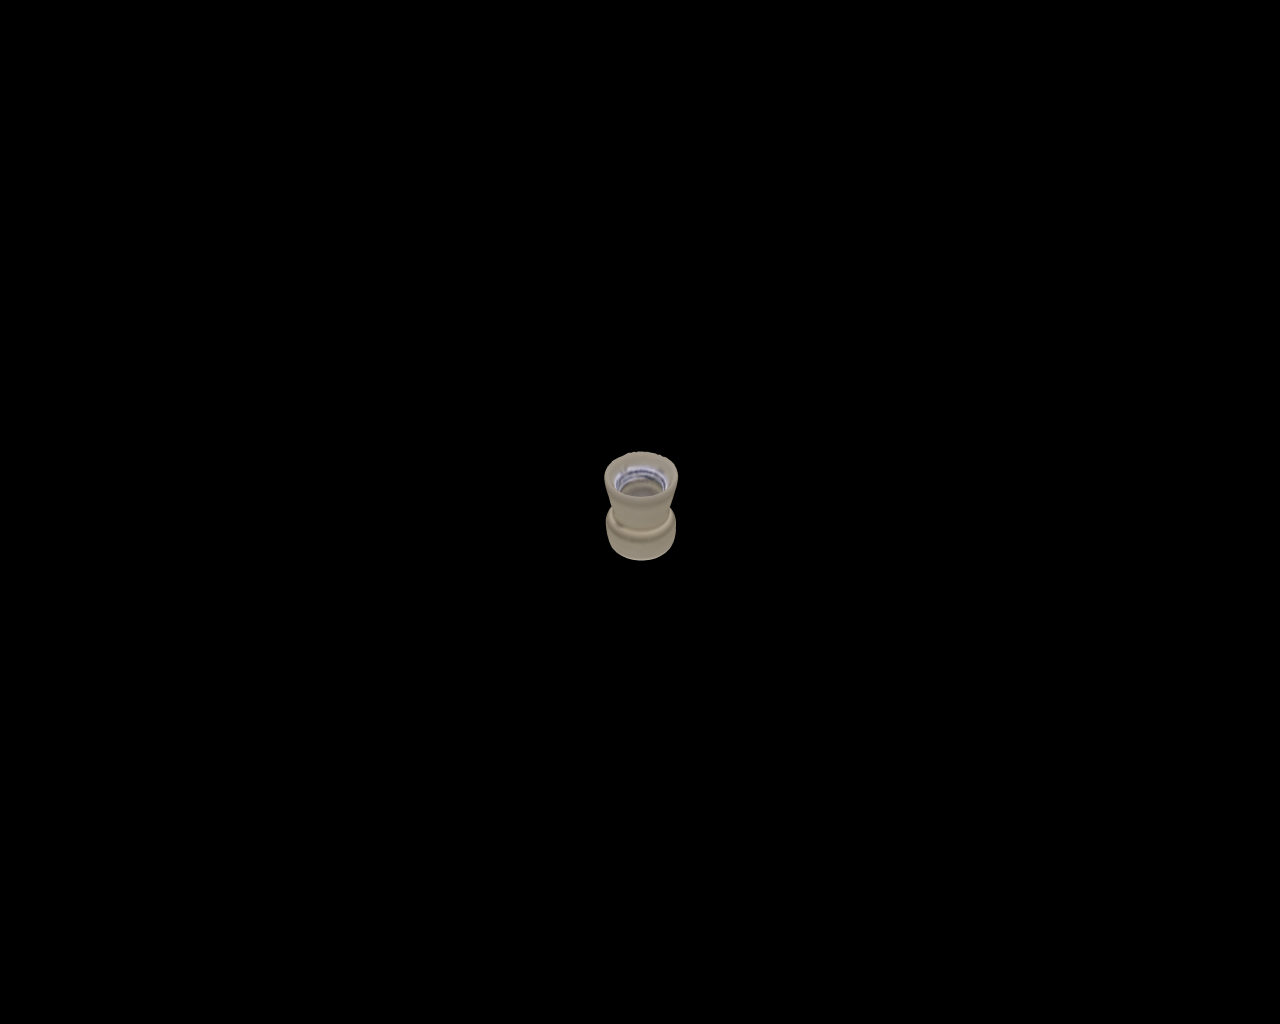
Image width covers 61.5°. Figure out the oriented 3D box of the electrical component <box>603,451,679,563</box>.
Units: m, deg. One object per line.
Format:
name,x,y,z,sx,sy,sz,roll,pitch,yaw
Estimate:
electrical component,0.001,-0.003,0.650,0.045,0.055,0.045,0,42,0
